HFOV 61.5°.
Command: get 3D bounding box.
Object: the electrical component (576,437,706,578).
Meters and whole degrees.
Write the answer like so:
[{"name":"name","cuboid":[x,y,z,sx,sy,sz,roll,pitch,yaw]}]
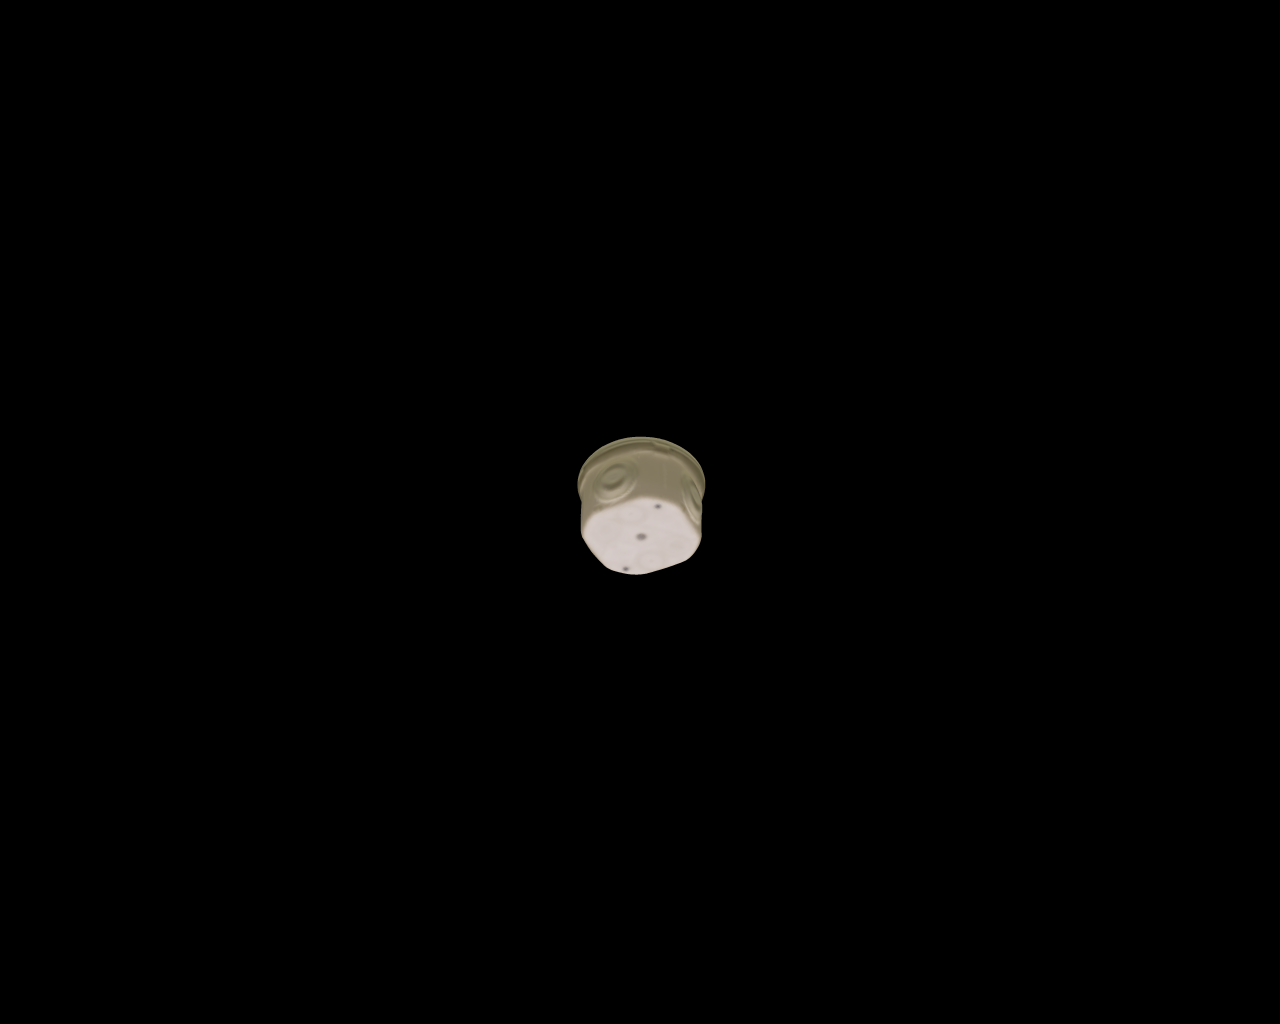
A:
[{"name":"electrical component","cuboid":[0.001,-0.003,0.650,0.080,0.051,0.080,0,-43,0]}]
